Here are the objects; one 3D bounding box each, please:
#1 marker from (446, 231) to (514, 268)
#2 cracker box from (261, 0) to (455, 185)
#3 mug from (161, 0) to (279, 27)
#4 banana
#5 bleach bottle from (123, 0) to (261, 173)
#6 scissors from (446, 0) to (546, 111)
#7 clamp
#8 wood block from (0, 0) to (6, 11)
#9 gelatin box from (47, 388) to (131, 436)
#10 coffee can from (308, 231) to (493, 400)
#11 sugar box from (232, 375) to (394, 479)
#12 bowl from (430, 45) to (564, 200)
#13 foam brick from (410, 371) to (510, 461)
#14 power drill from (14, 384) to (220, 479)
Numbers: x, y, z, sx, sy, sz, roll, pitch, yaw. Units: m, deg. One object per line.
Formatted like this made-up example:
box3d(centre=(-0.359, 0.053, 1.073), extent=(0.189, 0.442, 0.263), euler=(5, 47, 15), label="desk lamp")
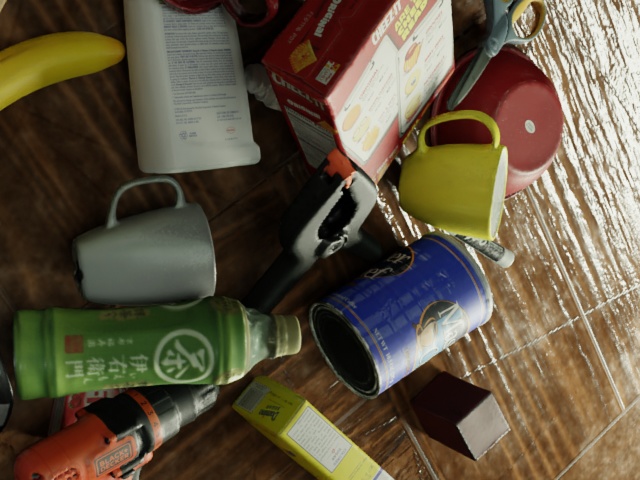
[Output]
box3d(centre=(0.150, -0.004, 1.075), extent=(0.121, 0.020, 0.020), euler=(29, 83, -32), label="marker")
box3d(centre=(0.040, -0.146, 0.889), extent=(0.164, 0.072, 0.213), euler=(-55, 161, -11), label="cracker box")
box3d(centre=(-0.071, -0.212, 0.801), extent=(0.093, 0.082, 0.117), euler=(-46, 118, -31), label="mug")
box3d(centre=(-0.238, -0.112, 0.815), extent=(0.197, 0.037, 0.069), euler=(-42, 146, -16), label="banana")
box3d(centre=(-0.109, -0.183, 0.864), extent=(0.102, 0.068, 0.251), euler=(-10, 100, -39), label="bleach bottle")
box3d(centre=(0.157, -0.204, 1.016), extent=(0.201, 0.016, 0.096), euler=(-38, 107, -40), label="scissors")
box3d(centre=(-0.006, 0.001, 0.908), extent=(0.164, 0.036, 0.210), euler=(-32, 158, -19), label="clamp")
box3d(centre=(-0.298, -0.134, 0.741), extent=(0.090, 0.090, 0.206), euler=(31, 82, -31), label="wood block")
box3d(centre=(-0.182, 0.132, 0.891), extent=(0.073, 0.030, 0.089), euler=(10, 93, -32), label="gelatin box")
box3d(centre=(0.075, 0.068, 0.993), extent=(0.140, 0.103, 0.103), euler=(-31, 113, -23), label="coffee can")
box3d(centre=(0.006, 0.198, 0.979), extent=(0.048, 0.093, 0.176), euler=(-50, 119, -14), label="sugar box")
box3d(centre=(0.189, -0.113, 1.060), extent=(0.161, 0.055, 0.162), euler=(-6, 102, -31), label="bowl")
box3d(centre=(0.139, 0.175, 1.065), extent=(0.053, 0.078, 0.051), euler=(-38, 117, -19), label="foam brick")
box3d(centre=(-0.154, 0.207, 0.875), extent=(0.184, 0.057, 0.188), euler=(-25, 126, -35), label="power drill")
